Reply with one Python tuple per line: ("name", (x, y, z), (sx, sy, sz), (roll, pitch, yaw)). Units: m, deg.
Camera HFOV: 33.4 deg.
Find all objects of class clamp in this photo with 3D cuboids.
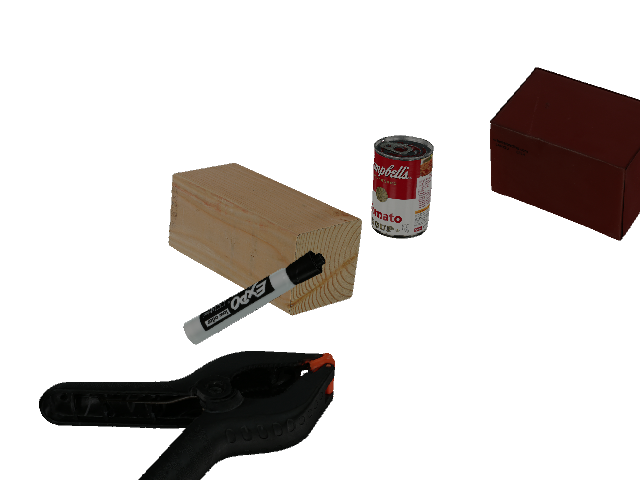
("clamp", (-0.060, 0.104, 0.595), (0.171, 0.039, 0.120), (-11, 37, -22))

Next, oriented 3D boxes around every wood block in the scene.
("wood block", (-0.063, -0.007, 1.132), (0.090, 0.090, 0.206), (-14, 29, -41))

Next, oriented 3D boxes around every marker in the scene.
("marker", (-0.049, 0.042, 0.802), (0.121, 0.020, 0.020), (-30, -8, 14))

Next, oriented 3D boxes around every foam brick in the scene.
("foam brick", (0.134, -0.047, 0.557), (0.078, 0.053, 0.051), (25, 57, 29))

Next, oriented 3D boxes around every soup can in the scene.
("soup can", (0.093, -0.062, 1.232), (0.068, 0.102, 0.068), (1, 27, -1))
